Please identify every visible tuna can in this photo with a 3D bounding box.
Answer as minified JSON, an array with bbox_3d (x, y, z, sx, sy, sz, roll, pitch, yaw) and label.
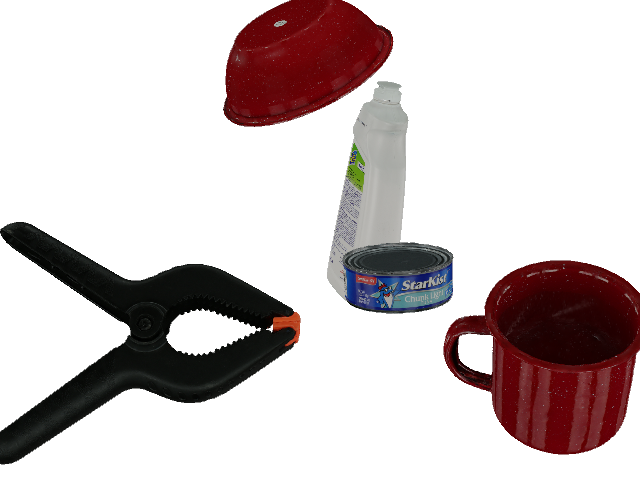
[{"bbox_3d":[0.060,0.028,0.827,0.086,0.034,0.086,-3,14,1],"label":"tuna can"}]

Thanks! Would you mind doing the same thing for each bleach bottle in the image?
[{"bbox_3d":[0.063,-0.056,1.235,0.068,0.251,0.103,-1,22,-23],"label":"bleach bottle"}]

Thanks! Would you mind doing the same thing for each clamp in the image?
[{"bbox_3d":[-0.120,0.052,0.706,0.210,0.164,0.036,-8,-23,-6],"label":"clamp"}]

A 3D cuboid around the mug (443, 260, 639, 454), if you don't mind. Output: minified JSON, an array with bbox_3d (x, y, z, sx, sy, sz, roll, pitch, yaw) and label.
[{"bbox_3d":[0.132,0.071,0.637,0.117,0.081,0.093,2,40,10],"label":"mug"}]

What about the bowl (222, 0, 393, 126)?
[{"bbox_3d":[-0.022,-0.165,0.920,0.162,0.055,0.162,-20,30,12],"label":"bowl"}]
